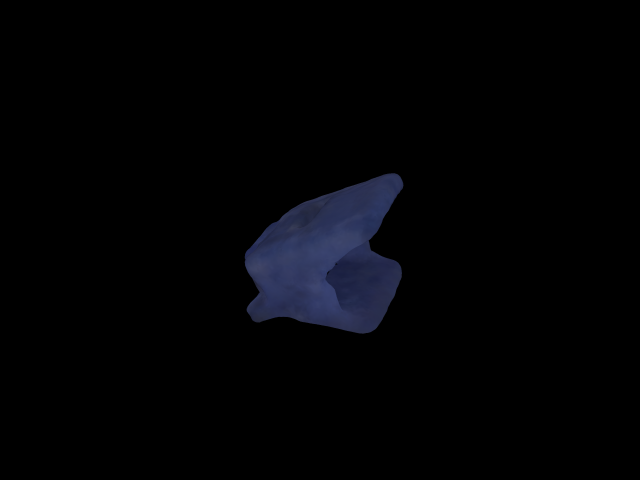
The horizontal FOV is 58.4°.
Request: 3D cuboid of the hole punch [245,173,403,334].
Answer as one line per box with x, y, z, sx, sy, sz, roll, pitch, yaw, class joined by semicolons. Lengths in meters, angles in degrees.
0.004;0.001;0.400;0.101;0.091;0.109;8;28;16;hole punch
